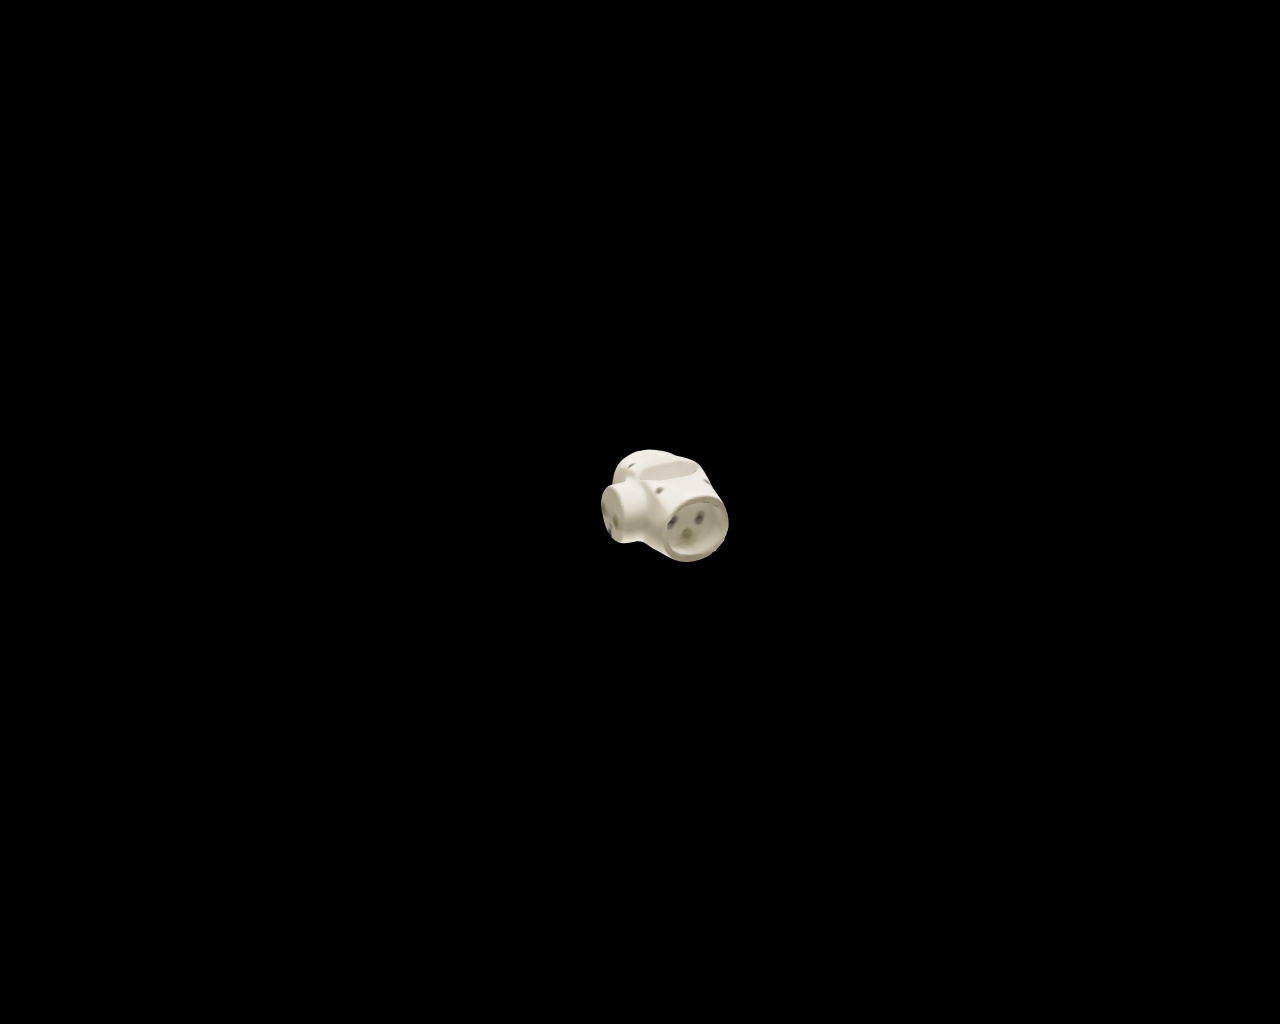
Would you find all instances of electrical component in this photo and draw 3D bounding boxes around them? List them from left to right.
[{"bbox_3d":[0.001,-0.003,0.650,0.079,0.043,0.077,-11,29,-21],"label":"electrical component"}]
